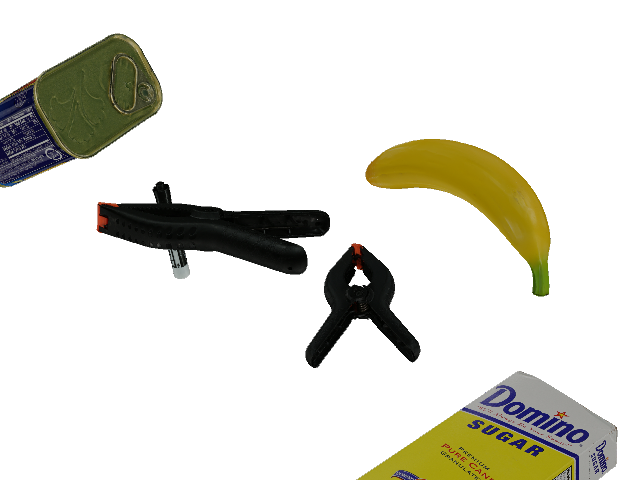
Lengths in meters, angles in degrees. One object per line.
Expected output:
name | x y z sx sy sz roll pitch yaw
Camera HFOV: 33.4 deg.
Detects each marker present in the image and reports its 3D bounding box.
marker | -0.168 -0.012 1.198 0.020 0.121 0.020 -7 31 4

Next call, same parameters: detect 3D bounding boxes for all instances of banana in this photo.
banana | 0.100 -0.035 0.763 0.037 0.070 0.198 12 19 -41

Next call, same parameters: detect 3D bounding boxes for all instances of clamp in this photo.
clamp | -0.096 -0.008 0.938 0.210 0.036 0.164 5 13 0
clamp | 0.054 0.073 1.172 0.120 0.171 0.039 6 -42 5

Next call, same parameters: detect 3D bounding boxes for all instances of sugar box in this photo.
sugar box | 0.110 0.162 0.730 0.176 0.048 0.093 -31 39 -26

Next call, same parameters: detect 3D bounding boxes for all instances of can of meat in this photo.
can of meat | -0.166 -0.082 0.683 0.084 0.057 0.102 -17 19 37
